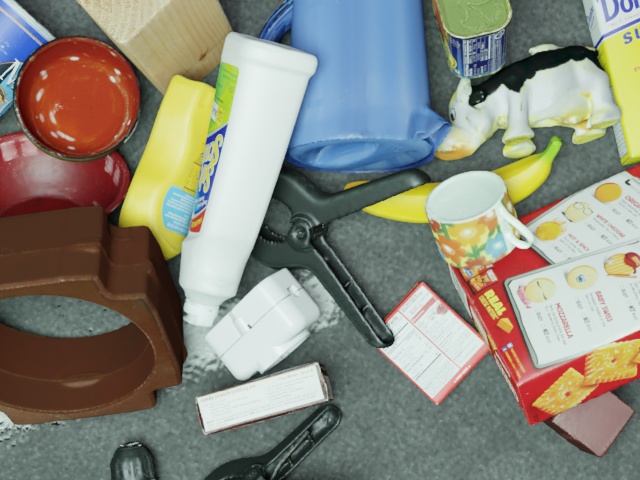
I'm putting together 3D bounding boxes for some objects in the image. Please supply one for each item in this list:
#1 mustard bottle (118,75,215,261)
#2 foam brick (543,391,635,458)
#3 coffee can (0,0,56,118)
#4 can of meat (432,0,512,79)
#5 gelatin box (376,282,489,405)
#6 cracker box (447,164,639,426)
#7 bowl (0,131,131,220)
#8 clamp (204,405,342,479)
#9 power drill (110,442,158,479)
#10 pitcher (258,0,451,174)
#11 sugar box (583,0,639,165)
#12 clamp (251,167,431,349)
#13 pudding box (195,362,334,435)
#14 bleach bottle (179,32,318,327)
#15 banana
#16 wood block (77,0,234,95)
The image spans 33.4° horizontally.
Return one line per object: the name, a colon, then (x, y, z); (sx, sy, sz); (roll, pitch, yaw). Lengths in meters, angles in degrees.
mustard bottle: (-0.135, -0.046, 0.963); (0.058, 0.096, 0.191); (20, 87, 16)
foam brick: (0.230, 0.151, 0.927); (0.053, 0.078, 0.051); (38, 86, 6)
coffee can: (-0.320, -0.162, 0.984); (0.103, 0.103, 0.140); (42, 88, 7)
can of meat: (0.128, -0.200, 0.918); (0.057, 0.084, 0.102); (-13, 70, 4)
gelatin box: (0.099, 0.093, 0.967); (0.089, 0.030, 0.073); (43, 89, 8)
cracker box: (0.236, 0.040, 0.906); (0.213, 0.072, 0.164); (-24, 44, 1)
bowl: (-0.252, -0.034, 0.966); (0.162, 0.162, 0.055); (9, 129, 5)
clamp: (-0.046, 0.219, 0.929); (0.171, 0.120, 0.039); (-32, 114, 4)
power drill: (-0.226, 0.282, 0.953); (0.187, 0.057, 0.184); (-8, 83, 3)
pitcher: (0.024, -0.184, 0.959); (0.149, 0.145, 0.243); (2, 80, -18)
sugar box: (0.304, -0.165, 0.972); (0.093, 0.048, 0.176); (-12, 85, 2)
clamp: (-0.006, 0.001, 0.955); (0.210, 0.036, 0.164); (13, 106, 27)
pudding box: (-0.047, 0.140, 0.941); (0.113, 0.090, 0.039); (-18, 82, 1)
bleach bottle: (-0.072, -0.045, 0.907); (0.068, 0.103, 0.251); (11, 102, -21)
banana: (0.123, -0.047, 0.965); (0.198, 0.037, 0.069); (-14, 125, 7)
wood block: (-0.143, -0.199, 0.925); (0.091, 0.206, 0.090); (-43, 83, -2)
